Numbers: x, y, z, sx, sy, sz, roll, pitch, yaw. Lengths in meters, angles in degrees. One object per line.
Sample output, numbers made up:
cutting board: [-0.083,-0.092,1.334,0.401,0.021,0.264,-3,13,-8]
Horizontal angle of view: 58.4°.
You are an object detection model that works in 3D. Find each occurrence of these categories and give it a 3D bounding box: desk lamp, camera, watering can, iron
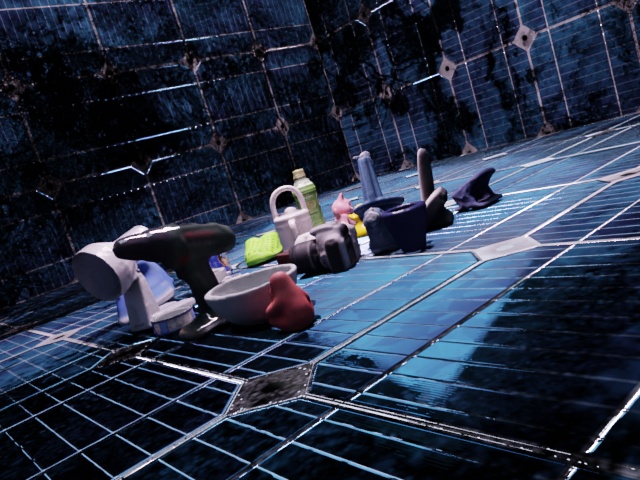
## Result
desk lamp: [-0.397,0.086,1.222,0.117,0.213,0.204,-12,9,31]
camera: [0.007,0.015,1.247,0.136,0.101,0.143,-15,8,19]
watering can: [-0.075,-0.050,1.534,0.101,0.194,0.172,-21,9,-22]
iron: [-0.465,0.112,1.447,0.118,0.141,0.258,-16,8,7]

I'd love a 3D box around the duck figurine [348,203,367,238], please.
duck figurine: [0.127,-0.059,1.556,0.104,0.086,0.077,-17,8,3]

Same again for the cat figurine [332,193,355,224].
cat figurine: [0.065,-0.079,1.709,0.067,0.118,0.128,-14,9,20]

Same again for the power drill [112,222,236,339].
power drill: [-0.238,0.066,1.034,0.075,0.208,0.230,-9,11,45]

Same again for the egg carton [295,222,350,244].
egg carton: [0.013,0.005,1.418,0.151,0.069,0.107,-23,10,-37]

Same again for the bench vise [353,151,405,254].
bench vise: [0.133,-0.091,1.276,0.121,0.220,0.207,-18,8,-3]

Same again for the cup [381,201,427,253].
cup: [0.188,-0.027,1.168,0.091,0.095,0.118,-9,12,46]

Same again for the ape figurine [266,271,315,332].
ape figurine: [-0.050,0.091,0.879,0.078,0.092,0.076,-20,9,-20]

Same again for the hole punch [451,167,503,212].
hole punch: [0.390,-0.128,1.448,0.109,0.091,0.100,-24,11,-40]

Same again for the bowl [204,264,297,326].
bowl: [-0.110,0.103,0.992,0.167,0.075,0.167,-17,8,3]

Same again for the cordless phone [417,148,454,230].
cordless phone: [0.251,-0.122,1.362,0.094,0.185,0.148,-15,8,14]
